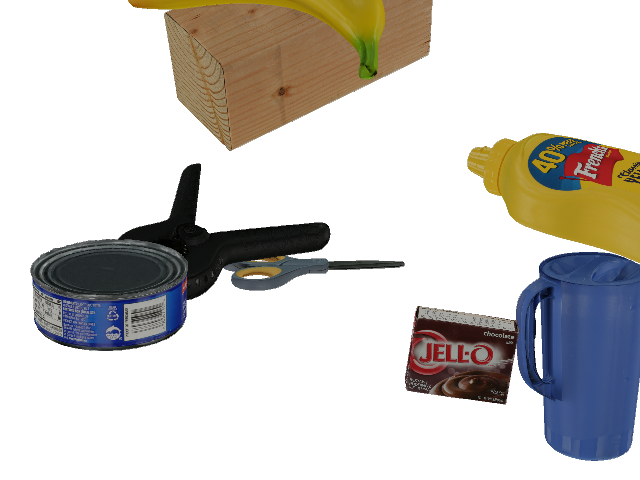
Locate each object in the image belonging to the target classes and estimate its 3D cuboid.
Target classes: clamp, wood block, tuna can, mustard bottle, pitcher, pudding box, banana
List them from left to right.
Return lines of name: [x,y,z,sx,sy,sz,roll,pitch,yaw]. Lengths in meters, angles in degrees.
tuna can: [-0.117,0.029,0.594,0.086,0.034,0.086,2,20,-1]
clamp: [-0.117,-0.001,0.925,0.165,0.036,0.209,30,41,32]
banana: [-0.033,-0.153,0.650,0.198,0.069,0.037,22,-32,32]
wood block: [-0.014,-0.171,0.889,0.205,0.091,0.090,-28,53,-22]
pudding box: [0.153,0.125,1.163,0.113,0.090,0.039,7,23,3]
pitcher: [0.324,0.144,1.313,0.149,0.243,0.144,4,17,21]
mustard bottle: [0.186,-0.033,0.726,0.192,0.058,0.096,20,39,35]

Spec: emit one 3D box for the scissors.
scissors: [-0.011,0.035,1.158,0.202,0.016,0.096,5,22,5]
